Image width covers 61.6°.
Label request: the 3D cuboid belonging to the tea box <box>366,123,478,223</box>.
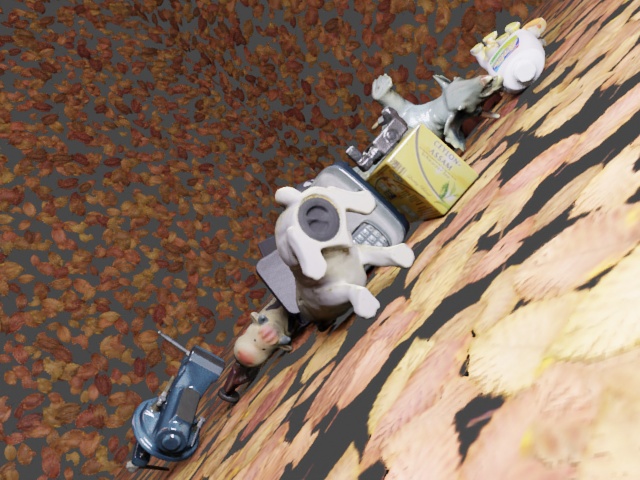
[{"bbox_3d":[0.125,-0.081,0.706,0.068,0.098,0.169,-49,4,-5],"label":"tea box"}]

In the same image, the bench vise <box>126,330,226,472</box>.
[{"bbox_3d":[-0.262,0.301,0.925,0.240,0.129,0.224,-52,27,19],"label":"bench vise"}]

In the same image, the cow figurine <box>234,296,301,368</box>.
[{"bbox_3d":[-0.072,0.142,0.900,0.127,0.085,0.195,-49,-3,42],"label":"cow figurine"}]

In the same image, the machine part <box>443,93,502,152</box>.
[{"bbox_3d":[0.273,-0.231,1.050,0.179,0.056,0.179,-49,2,2],"label":"machine part"}]

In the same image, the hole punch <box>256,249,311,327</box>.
[{"bbox_3d":[-0.023,0.061,0.837,0.116,0.142,0.092,-35,-27,-11],"label":"hole punch"}]

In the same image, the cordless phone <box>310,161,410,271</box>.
[{"bbox_3d":[0.018,-0.001,0.743,0.184,0.146,0.089,-47,-3,8],"label":"cordless phone"}]

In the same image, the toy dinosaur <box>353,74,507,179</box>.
[{"bbox_3d":[0.133,-0.128,0.901,0.404,0.192,0.131,-56,40,28],"label":"toy dinosaur"}]

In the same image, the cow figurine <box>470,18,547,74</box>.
[{"bbox_3d":[0.388,-0.375,1.068,0.068,0.098,0.167,-43,19,-14],"label":"cow figurine"}]

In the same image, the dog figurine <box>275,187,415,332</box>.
[{"bbox_3d":[-0.010,0.026,0.629,0.121,0.172,0.190,-37,3,-29],"label":"dog figurine"}]

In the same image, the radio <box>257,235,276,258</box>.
[{"bbox_3d":[-0.002,-0.003,1.061,0.230,0.073,0.131,-22,-3,-3],"label":"radio"}]

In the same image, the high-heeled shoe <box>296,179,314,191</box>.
[{"bbox_3d":[-0.032,-0.090,1.105,0.249,0.145,0.086,11,97,60],"label":"high-heeled shoe"}]

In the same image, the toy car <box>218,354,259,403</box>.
[{"bbox_3d":[-0.134,0.225,0.974,0.089,0.053,0.202,-63,2,5],"label":"toy car"}]

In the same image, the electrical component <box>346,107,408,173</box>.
[{"bbox_3d":[0.079,-0.137,0.740,0.102,0.045,0.078,-49,0,-3],"label":"electrical component"}]
